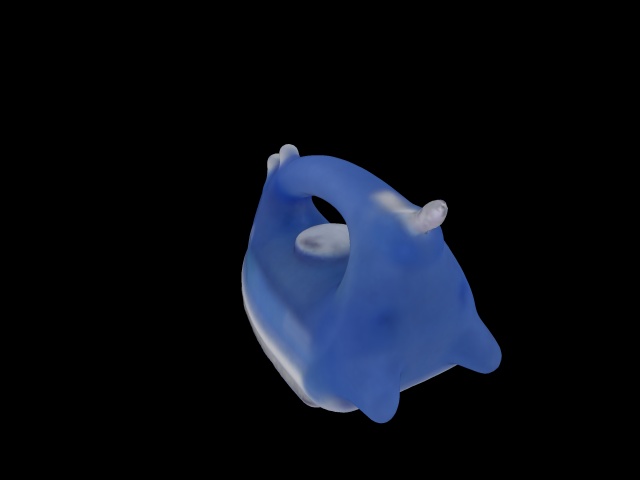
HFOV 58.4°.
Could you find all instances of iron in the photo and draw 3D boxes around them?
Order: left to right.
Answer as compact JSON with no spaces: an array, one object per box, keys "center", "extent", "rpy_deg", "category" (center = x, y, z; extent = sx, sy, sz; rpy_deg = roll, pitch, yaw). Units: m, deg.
[{"center":[0.004,0.001,0.400],"extent":[0.119,0.141,0.257],"rpy_deg":[-15,30,-28],"category":"iron"}]
